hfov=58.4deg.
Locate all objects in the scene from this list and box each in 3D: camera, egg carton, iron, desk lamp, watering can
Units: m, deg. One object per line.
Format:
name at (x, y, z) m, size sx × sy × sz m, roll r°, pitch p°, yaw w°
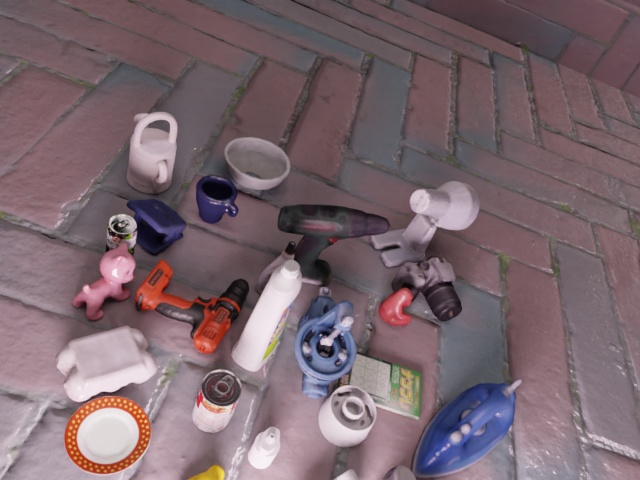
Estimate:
camera at (0.263, 0.113, 1.323) m, size 0.143 × 0.100 × 0.136 m, roll -2°, pitch 50°, yaw -26°
egg carton at (-0.360, 0.208, 0.969) m, size 0.151 × 0.069 × 0.107 m, roll -14°, pitch 55°, yaw -34°
iron at (0.282, 0.348, 1.074) m, size 0.259 × 0.141 × 0.118 m, roll -24°, pitch 61°, yaw -39°
desk lamp at (0.259, -0.046, 1.392) m, size 0.204 × 0.213 × 0.117 m, roll -11°, pitch 53°, yaw -32°
watering can at (-0.375, -0.209, 1.274) m, size 0.172 × 0.194 × 0.101 m, roll 41°, pitch 45°, yaw 16°

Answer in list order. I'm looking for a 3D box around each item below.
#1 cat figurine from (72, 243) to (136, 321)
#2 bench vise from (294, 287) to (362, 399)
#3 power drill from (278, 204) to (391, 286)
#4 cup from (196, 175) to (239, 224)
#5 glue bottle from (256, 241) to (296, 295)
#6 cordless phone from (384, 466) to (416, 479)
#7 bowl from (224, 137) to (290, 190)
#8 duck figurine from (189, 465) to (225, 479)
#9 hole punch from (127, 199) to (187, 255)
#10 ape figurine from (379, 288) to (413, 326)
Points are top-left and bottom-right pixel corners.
cat figurine at (-0.390, 0.068, 1.056) m, size 0.067 × 0.117 × 0.128 m, roll 34°, pitch 44°, yaw 10°
bench vise at (0.006, 0.160, 1.072) m, size 0.122 × 0.219 × 0.207 m, roll -1°, pitch 49°, yaw -25°
power drill at (0.011, 0.004, 1.234) m, size 0.230 × 0.208 × 0.075 m, roll 12°, pitch 45°, yaw -14°
cup at (-0.229, -0.075, 1.283) m, size 0.117 × 0.095 × 0.092 m, roll 43°, pitch 46°, yaw 19°
glue bottle at (-0.077, 0.064, 1.162) m, size 0.078 × 0.173 × 0.037 m, roll 39°, pitch 45°, yaw 15°
cordless phone at (0.164, 0.423, 0.915) m, size 0.094 × 0.185 × 0.147 m, roll 4°, pitch 47°, yaw -21°
bowl at (-0.162, -0.178, 1.429) m, size 0.168 × 0.074 × 0.167 m, roll 13°, pitch 44°, yaw -13°
duck figurine at (-0.181, 0.388, 0.865) m, size 0.077 × 0.086 × 0.105 m, roll 33°, pitch 44°, yaw 9°
hole punch at (-0.344, -0.044, 1.204) m, size 0.108 × 0.091 × 0.101 m, roll 37°, pitch 44°, yaw 12°
ape figurine at (0.175, 0.141, 1.261) m, size 0.076 × 0.092 × 0.077 m, roll 12°, pitch 44°, yaw -13°
